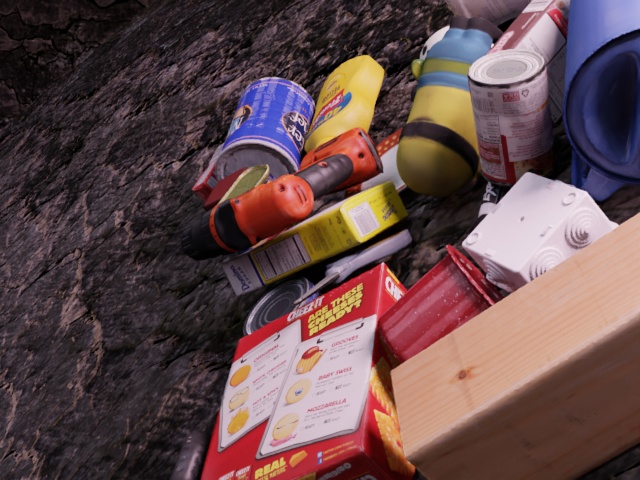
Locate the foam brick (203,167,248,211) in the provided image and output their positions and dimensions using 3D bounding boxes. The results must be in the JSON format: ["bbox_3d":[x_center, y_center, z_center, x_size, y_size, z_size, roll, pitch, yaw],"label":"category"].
[{"bbox_3d":[-0.088,-0.037,1.257,0.051,0.078,0.053,-25,29,37],"label":"foam brick"}]

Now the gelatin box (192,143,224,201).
[{"bbox_3d":[-0.113,-0.072,1.358,0.030,0.073,0.089,-26,29,44],"label":"gelatin box"}]

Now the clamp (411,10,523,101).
[{"bbox_3d":[0.176,-0.207,1.188,0.172,0.039,0.120,-19,36,41],"label":"clamp"}]

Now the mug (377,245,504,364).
[{"bbox_3d":[0.104,0.073,0.792,0.081,0.093,0.117,-43,60,10],"label":"mug"}]

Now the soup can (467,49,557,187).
[{"bbox_3d":[0.169,-0.107,0.934,0.068,0.102,0.068,-11,33,7],"label":"soup can"}]

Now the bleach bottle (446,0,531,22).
[{"bbox_3d":[0.258,-0.297,1.166,0.251,0.102,0.068,-8,48,42],"label":"bleach bottle"}]

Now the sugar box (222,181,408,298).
[{"bbox_3d":[-0.007,0.002,1.067,0.177,0.048,0.093,-28,-1,40],"label":"sugar box"}]

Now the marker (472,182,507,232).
[{"bbox_3d":[0.157,-0.039,0.963,0.020,0.020,0.121,-22,31,38],"label":"marker"}]

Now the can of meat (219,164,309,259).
[{"bbox_3d":[-0.070,-0.019,1.191,0.058,0.084,0.102,-6,43,53],"label":"can of meat"}]

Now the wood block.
[{"bbox_3d":[0.156,0.082,0.677,0.206,0.090,0.091,-34,26,17],"label":"wood block"}]

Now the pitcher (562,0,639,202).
[{"bbox_3d":[0.260,-0.151,0.882,0.149,0.145,0.242,-17,28,21],"label":"pitcher"}]

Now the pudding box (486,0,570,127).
[{"bbox_3d":[0.219,-0.176,1.010,0.113,0.090,0.039,-48,26,-15],"label":"pudding box"}]

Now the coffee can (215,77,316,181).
[{"bbox_3d":[-0.065,-0.121,1.322,0.103,0.102,0.140,-27,31,31],"label":"coffee can"}]

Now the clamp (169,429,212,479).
[{"bbox_3d":[-0.115,0.214,0.861,0.209,0.036,0.165,-71,-1,-57],"label":"clamp"}]

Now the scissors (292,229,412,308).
[{"bbox_3d":[0.034,0.022,0.963,0.096,0.016,0.201,-24,4,11],"label":"scissors"}]

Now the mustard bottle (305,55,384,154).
[{"bbox_3d":[0.025,-0.142,1.283,0.096,0.058,0.191,-36,24,33],"label":"mustard bottle"}]

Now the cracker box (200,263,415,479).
[{"bbox_3d":[-0.003,0.137,0.851,0.164,0.072,0.213,-29,26,26],"label":"cracker box"}]

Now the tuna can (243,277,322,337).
[{"bbox_3d":[-0.033,0.077,1.040,0.086,0.033,0.086,-34,25,18],"label":"tuna can"}]

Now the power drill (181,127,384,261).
[{"bbox_3d":[-0.036,-0.043,1.091,0.185,0.057,0.187,-20,11,45],"label":"power drill"}]
